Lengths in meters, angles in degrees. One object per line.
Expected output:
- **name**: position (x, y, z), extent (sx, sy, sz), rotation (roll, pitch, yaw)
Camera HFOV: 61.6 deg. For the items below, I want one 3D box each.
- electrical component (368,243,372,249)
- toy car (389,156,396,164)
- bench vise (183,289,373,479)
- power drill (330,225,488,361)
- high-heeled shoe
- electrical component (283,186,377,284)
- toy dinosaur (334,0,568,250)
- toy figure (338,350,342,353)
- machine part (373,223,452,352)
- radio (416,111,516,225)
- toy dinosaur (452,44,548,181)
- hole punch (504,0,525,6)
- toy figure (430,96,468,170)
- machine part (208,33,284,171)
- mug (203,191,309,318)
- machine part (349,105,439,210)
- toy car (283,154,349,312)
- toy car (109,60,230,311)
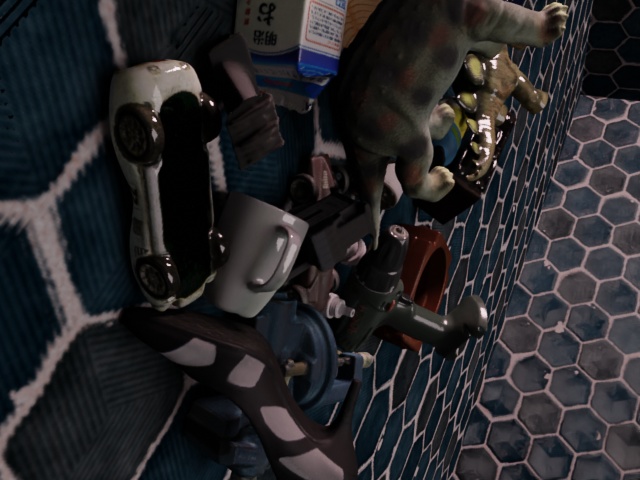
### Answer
- **electrical component**: position (0.078, 0.058, 0.838), extent (0.102, 0.045, 0.078), rotation (-60, 147, -27)
- **toy car**: position (0.075, -0.179, 0.657), extent (0.103, 0.109, 0.161), rotation (7, 89, -45)
- **bench vise**: position (-0.025, 0.167, 0.607), extent (0.240, 0.129, 0.223), rotation (7, 82, -46)
- **power drill**: position (0.130, 0.091, 0.756), extent (0.232, 0.207, 0.086), rotation (-58, -153, 37)
- **high-heeled shoe**: position (-0.072, 0.157, 0.473), extent (0.086, 0.249, 0.145), rotation (-153, -94, -79)
- **electrical component**: position (-0.009, -0.004, 0.567), extent (0.119, 0.075, 0.047), rotation (-28, 122, -16)
- **toy dinosaur**: position (0.084, -0.165, 0.526), extent (0.404, 0.192, 0.131), rotation (-62, -159, 22)
- **toy figure**: position (0.024, 0.200, 0.805), extent (0.064, 0.058, 0.154), rotation (-37, 154, 10)
- **machine part**: position (0.157, 0.086, 0.957), extent (0.201, 0.087, 0.200), rotation (-67, 151, -12)
- **radio**: position (0.274, -0.150, 1.004), extent (0.229, 0.073, 0.131), rotation (-60, -172, -27)
- **toy dinosaur**: position (0.257, -0.261, 0.851), extent (0.198, 0.105, 0.471), rotation (24, 53, -31)
- **hole punch**: position (0.220, -0.344, 0.725), extent (0.092, 0.142, 0.115), rotation (-17, 143, -24)
- **toy figure**: position (0.205, -0.178, 0.918), extent (0.089, 0.082, 0.180), rotation (104, 12, -49)
- **machine part**: position (-0.062, -0.112, 0.429), extent (0.039, 0.139, 0.084), rotation (-11, 130, -10)
- **mug**: position (-0.060, 0.020, 0.504), extent (0.080, 0.110, 0.107), rotation (24, 90, -41)
- **machine part**: position (0.107, -0.130, 0.763), extent (0.243, 0.079, 0.079), rotation (-62, 150, -24)
- **toy car**: position (-0.001, -0.002, 0.657), extent (0.089, 0.053, 0.202), rotation (-21, 123, -53)
- **toy car**: position (-0.116, -0.036, 0.421), extent (0.073, 0.056, 0.201), rotation (-35, 136, -48)
